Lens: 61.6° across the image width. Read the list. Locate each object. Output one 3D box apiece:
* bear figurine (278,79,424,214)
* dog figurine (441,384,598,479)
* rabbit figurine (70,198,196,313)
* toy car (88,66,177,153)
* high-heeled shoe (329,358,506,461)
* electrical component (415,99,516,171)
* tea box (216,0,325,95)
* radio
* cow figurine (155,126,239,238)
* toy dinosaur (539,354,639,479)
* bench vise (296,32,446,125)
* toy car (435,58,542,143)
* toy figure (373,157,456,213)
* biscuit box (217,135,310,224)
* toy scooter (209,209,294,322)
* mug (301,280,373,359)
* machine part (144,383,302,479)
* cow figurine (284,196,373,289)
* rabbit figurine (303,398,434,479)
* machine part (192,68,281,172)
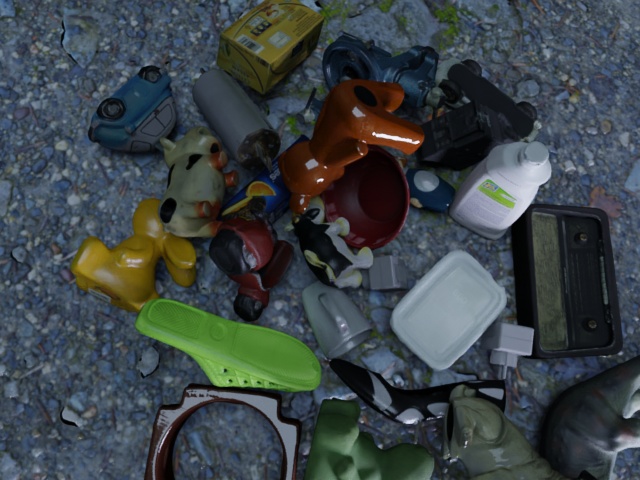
[{"bbox_3d":[0.030,-0.125,0.755,0.132,0.195,0.120,3,52,-31],"label":"bear figurine"},{"bbox_3d":[0.256,0.274,0.670,0.191,0.121,0.172,4,73,2],"label":"dog figurine"},{"bbox_3d":[-0.261,0.014,0.800,0.162,0.121,0.173,20,59,1],"label":"rabbit figurine"},{"bbox_3d":[-0.284,-0.194,0.858,0.103,0.109,0.161,46,67,-14],"label":"toy car"},{"bbox_3d":[0.148,0.204,0.779,0.249,0.086,0.145,36,76,2],"label":"high-heeled shoe"},{"bbox_3d":[0.217,-0.154,0.833,0.115,0.134,0.058,8,69,-44],"label":"electrical component"},{"bbox_3d":[-0.078,-0.322,0.871,0.098,0.068,0.169,35,54,6],"label":"tea box"},{"bbox_3d":[0.371,0.064,0.815,0.131,0.073,0.229,1,77,-1],"label":"radio"},{"bbox_3d":[-0.194,-0.091,0.810,0.127,0.085,0.195,-4,56,14],"label":"cow figurine"},{"bbox_3d":[0.376,0.290,0.748,0.192,0.131,0.405,20,71,3],"label":"toy dinosaur"},{"bbox_3d":[0.070,-0.234,0.846,0.224,0.128,0.240,43,62,16],"label":"bench vise"},{"bbox_3d":[0.275,-0.225,0.891,0.202,0.056,0.073,41,74,6],"label":"toy car"},{"bbox_3d":[0.139,-0.097,0.860,0.154,0.057,0.064,28,40,7],"label":"toy figure"},{"bbox_3d":[-0.075,-0.074,0.846,0.202,0.059,0.063,-44,81,-10],"label":"biscuit box"},{"bbox_3d":[-0.088,0.021,0.785,0.075,0.183,0.135,20,52,26],"label":"toy scooter"},{"bbox_3d":[0.014,0.108,0.787,0.081,0.109,0.107,-34,66,-2],"label":"mug"},{"bbox_3d":[-0.131,0.307,0.745,0.202,0.087,0.201,6,77,2],"label":"machine part"},{"bbox_3d":[-0.003,-0.002,0.802,0.098,0.068,0.167,-5,48,-45],"label":"cow figurine"},{"bbox_3d":[0.066,0.313,0.729,0.170,0.121,0.159,12,84,5],"label":"rabbit figurine"},{"bbox_3d":[-0.132,-0.189,0.836,0.079,0.079,0.243,-33,60,-8],"label":"machine part"}]
